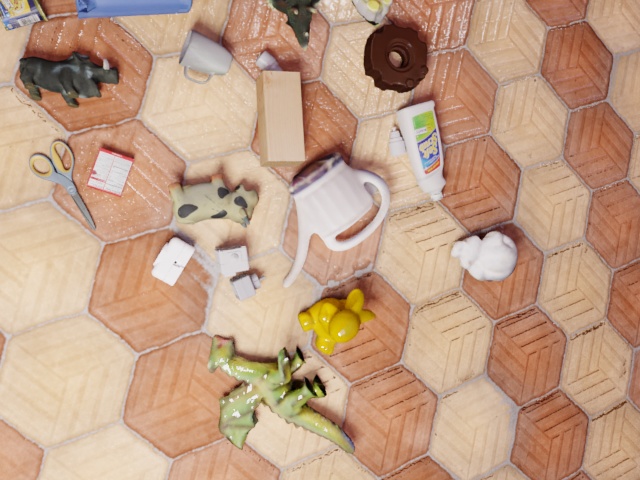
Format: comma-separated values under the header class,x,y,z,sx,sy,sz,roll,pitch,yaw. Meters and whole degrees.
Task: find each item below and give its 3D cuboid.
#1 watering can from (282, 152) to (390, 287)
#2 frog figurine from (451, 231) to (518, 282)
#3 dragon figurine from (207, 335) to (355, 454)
class,x,y,z,sx,sy,sz,roll,pitch,yaw
watering can,0.004,-0.062,1.223,0.349,0.104,0.223,-37,98,-7
frog figurine,0.432,0.035,1.348,0.158,0.124,0.136,26,100,-27
dragon figurine,-0.113,0.382,1.179,0.243,0.123,0.409,-31,95,1
